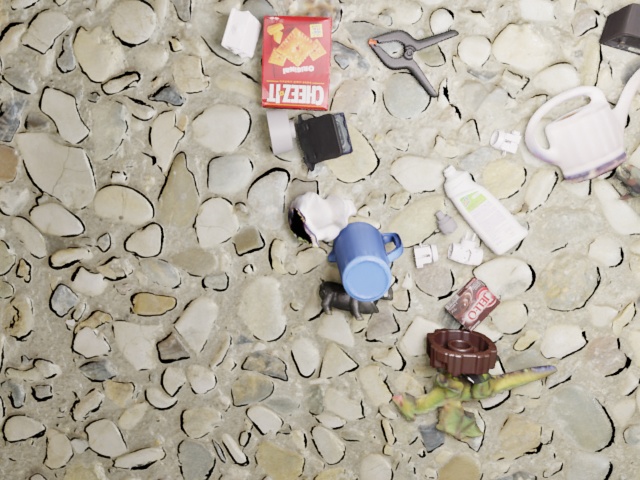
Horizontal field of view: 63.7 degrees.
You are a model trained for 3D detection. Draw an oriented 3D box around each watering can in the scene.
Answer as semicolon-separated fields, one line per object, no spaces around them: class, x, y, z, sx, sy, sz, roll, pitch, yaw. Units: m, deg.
watering can;0.672;-0.272;1.237;0.347;0.105;0.223;-24;98;4

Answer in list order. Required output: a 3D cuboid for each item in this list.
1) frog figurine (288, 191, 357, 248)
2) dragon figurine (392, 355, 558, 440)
frog figurine;0.004;-0.065;1.284;0.162;0.121;0.137;-36;89;-31
dragon figurine;0.398;0.419;1.351;0.410;0.124;0.238;4;116;1
